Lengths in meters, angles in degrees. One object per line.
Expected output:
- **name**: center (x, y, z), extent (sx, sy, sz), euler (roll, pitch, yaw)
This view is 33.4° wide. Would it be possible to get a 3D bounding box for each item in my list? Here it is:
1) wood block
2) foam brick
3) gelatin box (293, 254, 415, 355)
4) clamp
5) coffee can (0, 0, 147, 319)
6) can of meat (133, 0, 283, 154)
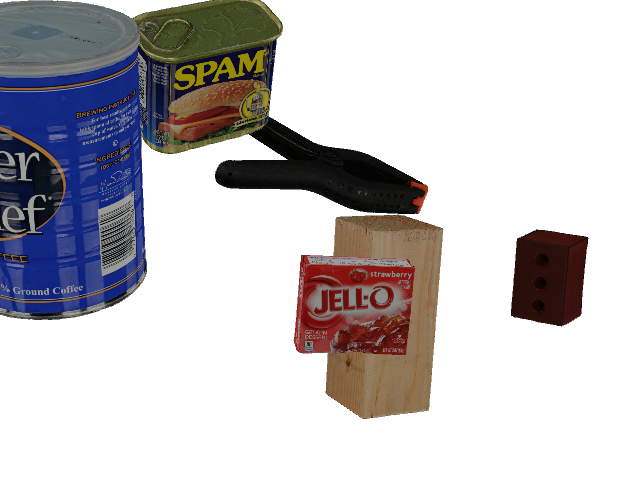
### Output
- **wood block**: center (0.068, 0.081, 1.183), extent (0.090, 0.206, 0.091), euler (-3, 13, -28)
- **foam brick**: center (0.212, 0.034, 0.990), extent (0.053, 0.078, 0.051), euler (10, 17, 32)
- **gelatin box**: center (0.026, 0.051, 0.837), extent (0.089, 0.073, 0.030), euler (2, 14, -9)
- **clamp**: center (-0.001, -0.064, 1.023), extent (0.210, 0.036, 0.164), euler (20, 28, 0)
- **coffee can**: center (-0.145, -0.044, 0.563), extent (0.103, 0.140, 0.103), euler (2, 29, -1)
- **can of meat**: center (-0.081, -0.115, 0.748), extent (0.101, 0.084, 0.057), euler (-17, 49, -25)
